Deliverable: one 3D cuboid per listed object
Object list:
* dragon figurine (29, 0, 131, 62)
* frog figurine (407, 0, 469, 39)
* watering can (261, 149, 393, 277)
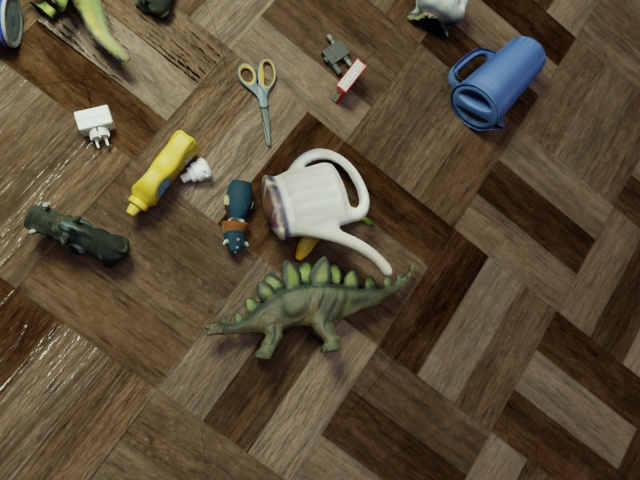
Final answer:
[{"bbox_3d":[-0.498,-0.560,1.069,0.409,0.121,0.246,37,67,-7],"label":"dragon figurine"},{"bbox_3d":[0.298,-0.599,1.260,0.138,0.122,0.160,22,89,9],"label":"frog figurine"},{"bbox_3d":[0.003,-0.054,1.066,0.225,0.101,0.355,-14,57,-9],"label":"watering can"}]
